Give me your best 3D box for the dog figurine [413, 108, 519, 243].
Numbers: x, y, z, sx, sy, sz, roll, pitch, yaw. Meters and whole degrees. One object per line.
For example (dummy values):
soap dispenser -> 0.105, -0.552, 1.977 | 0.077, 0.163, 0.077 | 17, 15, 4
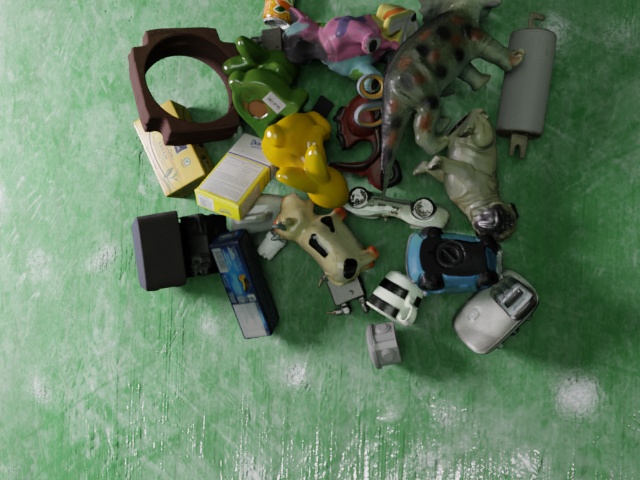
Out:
dog figurine -> 0.282, -0.109, 0.918 | 0.190, 0.121, 0.172 | 39, 95, -7

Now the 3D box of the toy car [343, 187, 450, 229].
toy car -> 0.129, -0.055, 0.957 | 0.202, 0.073, 0.056 | 11, 91, 15

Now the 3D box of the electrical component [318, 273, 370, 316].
electrical component -> 0.042, 0.094, 0.994 | 0.078, 0.045, 0.102 | -16, 85, 16

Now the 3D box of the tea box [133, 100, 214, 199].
tea box -> -0.287, -0.178, 1.071 | 0.098, 0.068, 0.169 | -29, 82, 13

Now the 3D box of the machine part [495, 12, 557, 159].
machine part -> 0.345, -0.258, 0.900 | 0.079, 0.079, 0.243 | 9, 93, 15

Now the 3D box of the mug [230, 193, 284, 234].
mug -> -0.111, -0.052, 1.008 | 0.107, 0.109, 0.080 | -6, 97, 5

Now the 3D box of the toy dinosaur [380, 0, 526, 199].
toy dinosaur -> 0.178, -0.275, 0.868 | 0.192, 0.131, 0.405 | 42, 83, -10

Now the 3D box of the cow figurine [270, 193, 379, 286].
cow figurine -> -0.002, -0.003, 0.956 | 0.127, 0.085, 0.195 | -35, 79, -23

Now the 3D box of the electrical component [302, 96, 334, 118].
electrical component -> -0.019, -0.214, 1.007 | 0.075, 0.048, 0.119 | 38, 100, 2

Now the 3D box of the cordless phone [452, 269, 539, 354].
cordless phone -> 0.288, 0.125, 0.858 | 0.089, 0.184, 0.146 | 44, 100, 6

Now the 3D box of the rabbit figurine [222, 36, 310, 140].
rabbit figurine -> -0.100, -0.289, 0.980 | 0.159, 0.170, 0.121 | 32, 134, -15

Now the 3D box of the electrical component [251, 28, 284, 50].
electrical component -> -0.091, -0.376, 1.045 | 0.094, 0.021, 0.063 | -3, 89, 14

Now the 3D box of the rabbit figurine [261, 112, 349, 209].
rabbit figurine -> -0.012, -0.128, 0.908 | 0.122, 0.162, 0.173 | -36, 89, 10

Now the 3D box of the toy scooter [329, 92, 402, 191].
toy scooter -> 0.068, -0.174, 0.976 | 0.135, 0.075, 0.183 | -11, 92, 15

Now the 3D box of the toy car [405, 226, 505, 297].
toy car -> 0.224, 0.044, 0.916 | 0.162, 0.102, 0.109 | 2, 69, 4

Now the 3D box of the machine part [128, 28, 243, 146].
machine part -> -0.243, -0.284, 1.004 | 0.201, 0.087, 0.201 | -13, 85, -24

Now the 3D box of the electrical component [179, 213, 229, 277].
electrical component -> -0.210, 0.009, 1.015 | 0.058, 0.134, 0.114 | -7, 90, 14

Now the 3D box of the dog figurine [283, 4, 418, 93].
dog figurine -> 0.042, -0.364, 0.966 | 0.219, 0.108, 0.191 | 32, 62, 31

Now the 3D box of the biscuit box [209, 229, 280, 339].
biscuit box -> -0.138, 0.082, 0.995 | 0.059, 0.063, 0.202 | -11, 111, 15

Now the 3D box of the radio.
radio -> -0.302, 0.024, 0.995 | 0.073, 0.230, 0.131 | -9, 90, -20
